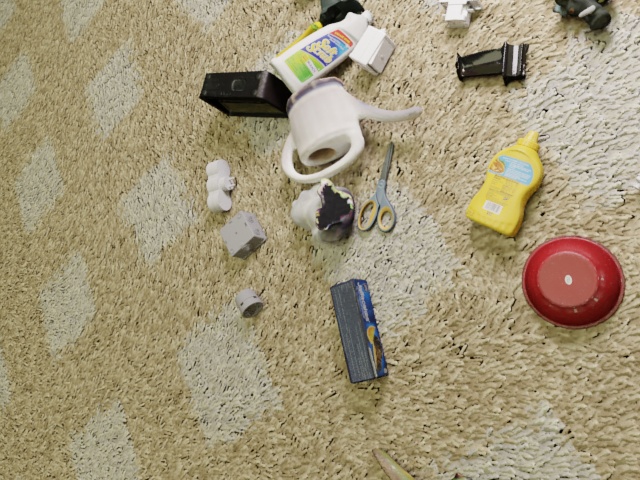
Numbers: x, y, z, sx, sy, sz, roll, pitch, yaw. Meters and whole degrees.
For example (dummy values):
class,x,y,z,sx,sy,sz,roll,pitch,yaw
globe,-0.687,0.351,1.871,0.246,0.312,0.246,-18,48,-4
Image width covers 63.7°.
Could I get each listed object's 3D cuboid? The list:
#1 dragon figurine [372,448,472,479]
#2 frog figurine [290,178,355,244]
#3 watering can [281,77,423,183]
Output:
class,x,y,z,sx,sy,sz,roll,pitch,yaw
dragon figurine,0.204,0.480,0.801,0.413,0.242,0.121,22,98,32
frog figurine,0.003,-0.057,1.141,0.158,0.123,0.138,152,109,-65
watering can,0.046,-0.264,1.137,0.344,0.103,0.228,-27,66,25
